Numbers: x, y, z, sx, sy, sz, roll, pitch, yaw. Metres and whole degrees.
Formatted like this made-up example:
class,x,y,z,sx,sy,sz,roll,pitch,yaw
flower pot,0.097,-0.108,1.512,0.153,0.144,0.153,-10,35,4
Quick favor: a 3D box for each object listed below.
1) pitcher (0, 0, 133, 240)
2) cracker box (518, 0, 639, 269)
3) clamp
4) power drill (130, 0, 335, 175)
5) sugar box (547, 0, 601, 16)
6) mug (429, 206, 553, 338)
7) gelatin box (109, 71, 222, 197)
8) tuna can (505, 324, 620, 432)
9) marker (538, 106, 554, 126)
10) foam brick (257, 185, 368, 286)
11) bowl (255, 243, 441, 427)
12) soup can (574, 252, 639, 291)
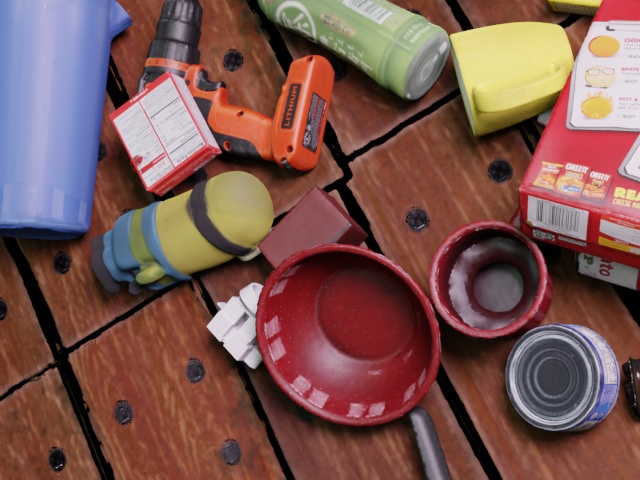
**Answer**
class,x,y,z,sx,sy,sz,roll,pitch,yaw
pitcher,-0.281,-0.126,1.029,0.149,0.144,0.243,-2,82,33
cracker box,0.263,-0.078,0.808,0.164,0.072,0.213,16,60,22
clamp,0.088,0.235,0.872,0.120,0.039,0.171,-43,69,10
power drill,-0.084,-0.141,0.999,0.188,0.057,0.184,8,87,25
sugar box,0.285,-0.226,0.879,0.176,0.048,0.093,14,92,20
mug,0.148,0.026,0.865,0.093,0.081,0.117,23,89,23
gelatin box,-0.140,-0.096,0.969,0.073,0.030,0.089,-34,72,16
tuna can,0.191,0.109,0.845,0.086,0.033,0.086,-6,80,40
marker,0.236,-0.078,0.885,0.121,0.020,0.020,33,93,23
foam brick,-0.006,0.001,0.944,0.078,0.053,0.051,-46,69,6
bowl,0.029,0.072,0.897,0.162,0.055,0.162,6,109,19
soup can,0.259,0.009,0.835,0.102,0.068,0.068,18,87,23
